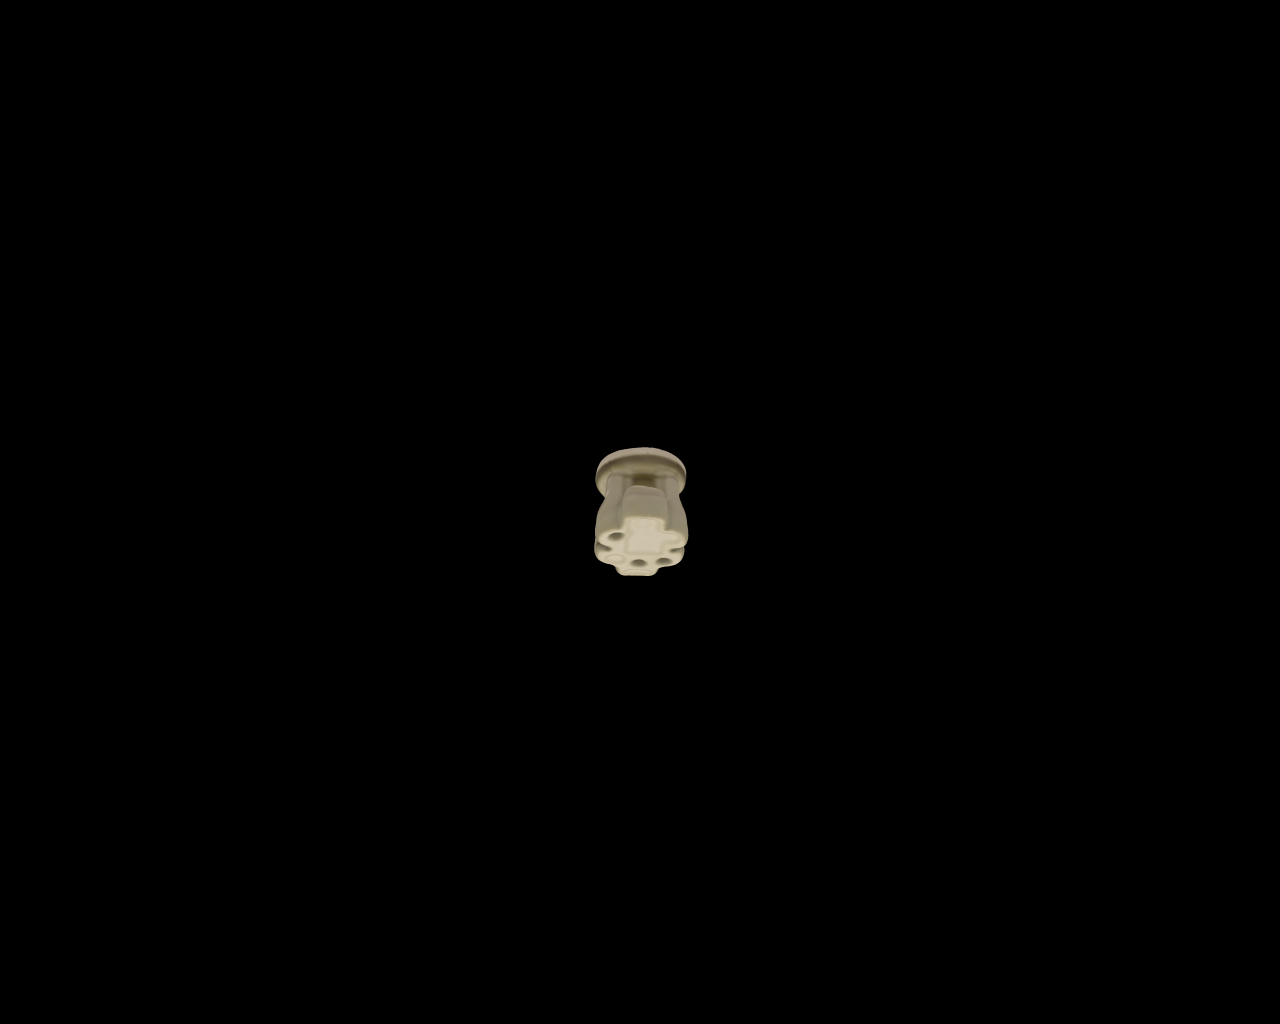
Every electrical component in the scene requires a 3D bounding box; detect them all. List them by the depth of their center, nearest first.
[{"bbox_3d":[0.001,-0.003,0.650,0.058,0.057,0.078,2,-31,-3],"label":"electrical component"}]
